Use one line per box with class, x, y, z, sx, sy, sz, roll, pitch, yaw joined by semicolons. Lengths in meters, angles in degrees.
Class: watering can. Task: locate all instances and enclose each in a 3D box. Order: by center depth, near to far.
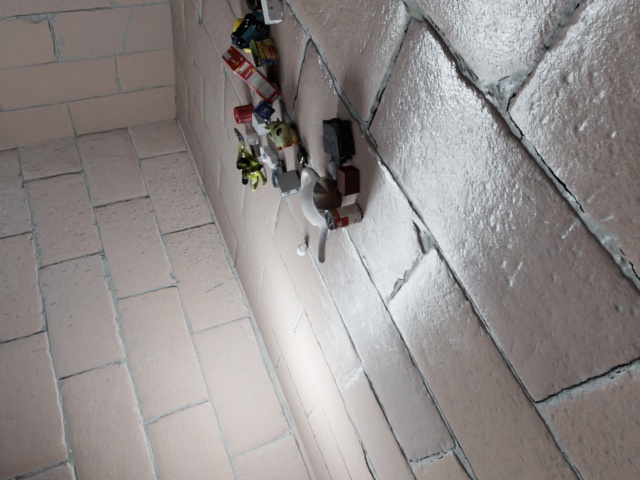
watering can;0.005;-0.090;1.791;0.104;0.348;0.223;-13;0;-21

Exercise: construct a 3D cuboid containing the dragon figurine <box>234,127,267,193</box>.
dragon figurine;-0.361;-0.396;2.496;0.122;0.401;0.247;-19;34;-9
